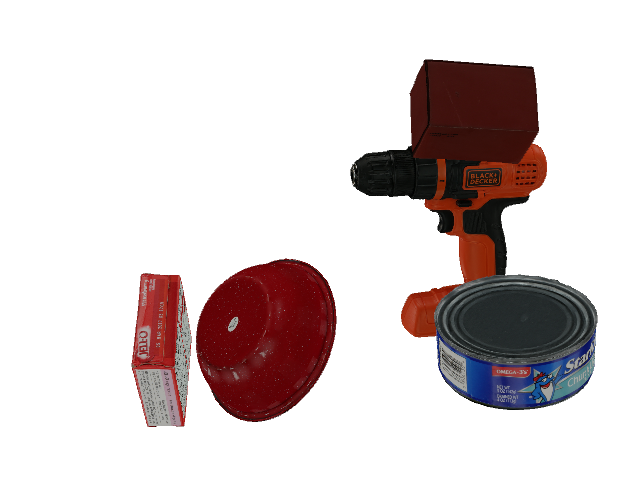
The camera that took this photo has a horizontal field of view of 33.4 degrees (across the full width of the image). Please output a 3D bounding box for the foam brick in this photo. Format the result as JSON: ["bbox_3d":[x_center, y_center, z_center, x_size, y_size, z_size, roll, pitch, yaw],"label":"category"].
[{"bbox_3d":[0.105,-0.088,0.733,0.078,0.051,0.053,3,-21,-7],"label":"foam brick"}]

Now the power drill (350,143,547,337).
[{"bbox_3d":[0.118,-0.002,1.009,0.184,0.188,0.057,-3,25,-8],"label":"power drill"}]

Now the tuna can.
[{"bbox_3d":[0.105,0.054,0.576,0.086,0.034,0.086,-5,28,2],"label":"tuna can"}]

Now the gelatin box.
[{"bbox_3d":[-0.109,0.076,0.734,0.030,0.073,0.089,0,-36,-1],"label":"gelatin box"}]

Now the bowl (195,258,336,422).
[{"bbox_3d":[-0.065,0.084,0.996,0.162,0.162,0.055,0,-21,41],"label":"bowl"}]
